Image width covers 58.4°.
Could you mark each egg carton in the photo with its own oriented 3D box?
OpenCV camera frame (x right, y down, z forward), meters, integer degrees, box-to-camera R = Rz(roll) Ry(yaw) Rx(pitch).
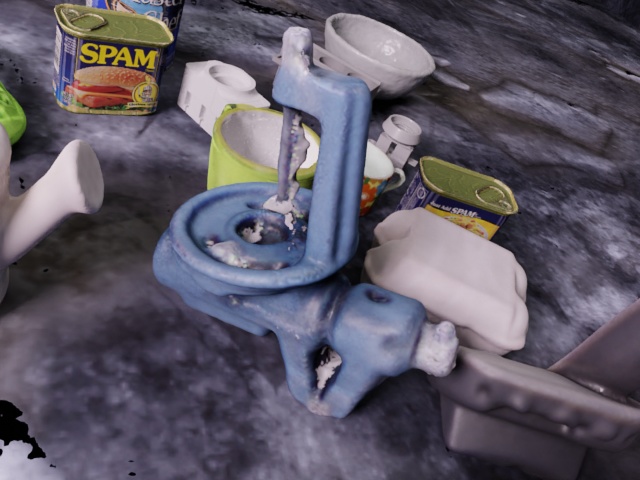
[{"bbox_3d":[0.109,0.036,0.499,0.150,0.069,0.107,25,37,-1],"label":"egg carton"}]

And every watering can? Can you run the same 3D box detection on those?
[{"bbox_3d":[-0.210,-0.041,0.302,0.173,0.194,0.100,-5,47,-34],"label":"watering can"}]

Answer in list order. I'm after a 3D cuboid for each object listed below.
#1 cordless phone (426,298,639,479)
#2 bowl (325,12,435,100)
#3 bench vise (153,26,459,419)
[{"bbox_3d":[0.171,0.076,0.392,0.148,0.185,0.094,16,38,-13],"label":"cordless phone"},{"bbox_3d":[0.075,-0.250,0.815,0.168,0.074,0.167,16,38,-13],"label":"bowl"},{"bbox_3d":[0.005,-0.006,0.364,0.207,0.219,0.121,22,37,-5],"label":"bench vise"}]
